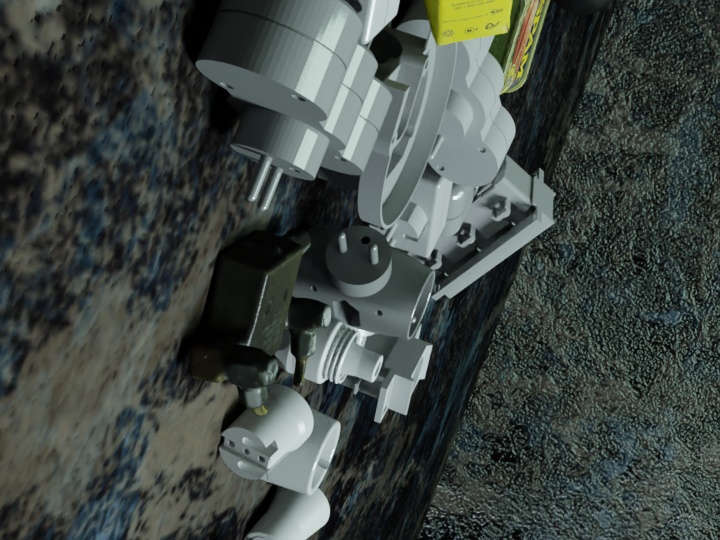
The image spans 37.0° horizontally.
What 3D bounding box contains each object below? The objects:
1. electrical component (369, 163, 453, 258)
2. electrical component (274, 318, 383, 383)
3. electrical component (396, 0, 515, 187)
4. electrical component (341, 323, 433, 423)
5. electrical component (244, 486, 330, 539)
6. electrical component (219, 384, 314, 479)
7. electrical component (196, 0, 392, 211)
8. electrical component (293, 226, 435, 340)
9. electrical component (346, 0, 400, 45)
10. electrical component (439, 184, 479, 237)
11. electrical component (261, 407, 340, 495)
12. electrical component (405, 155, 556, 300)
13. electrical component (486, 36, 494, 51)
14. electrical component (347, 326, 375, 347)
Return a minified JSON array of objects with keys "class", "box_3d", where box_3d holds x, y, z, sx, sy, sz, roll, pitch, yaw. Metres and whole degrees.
[{"class":"electrical component","box_3d":[0.031,-0.040,0.768,0.083,0.047,0.075,94,20,-53]},{"class":"electrical component","box_3d":[-0.018,0.049,0.655,0.043,0.062,0.043,20,90,-78]},{"class":"electrical component","box_3d":[0.055,-0.103,0.682,0.073,0.052,0.138,-62,146,-33]},{"class":"electrical component","box_3d":[0.019,0.078,0.874,0.081,0.064,0.042,-57,164,-46]},{"class":"electrical component","box_3d":[-0.055,0.186,0.774,0.065,0.044,0.044,-43,152,-56]},{"class":"electrical component","box_3d":[-0.055,0.094,0.620,0.046,0.040,0.040,-42,150,-54]},{"class":"electrical component","box_3d":[-0.029,-0.060,0.436,0.138,0.052,0.073,44,67,-78]},{"class":"electrical component","box_3d":[0.000,0.000,0.614,0.079,0.077,0.043,84,29,-65]},{"class":"electrical component","box_3d":[0.001,-0.149,0.439,0.075,0.047,0.083,-55,162,-51]},{"class":"electrical component","box_3d":[0.068,-0.083,0.851,0.059,0.054,0.095,93,20,-56]},{"class":"electrical component","box_3d":[-0.043,0.110,0.678,0.055,0.047,0.055,20,90,-79]},{"class":"electrical component","box_3d":[0.100,-0.038,0.920,0.121,0.063,0.078,-38,-158,33]},{"class":"electrical component","box_3d":[0.067,-0.165,0.730,0.079,0.043,0.077,70,42,-73]},{"class":"electrical component","box_3d":[-0.006,0.025,0.714,0.043,0.043,0.081,-45,153,-65]}]
